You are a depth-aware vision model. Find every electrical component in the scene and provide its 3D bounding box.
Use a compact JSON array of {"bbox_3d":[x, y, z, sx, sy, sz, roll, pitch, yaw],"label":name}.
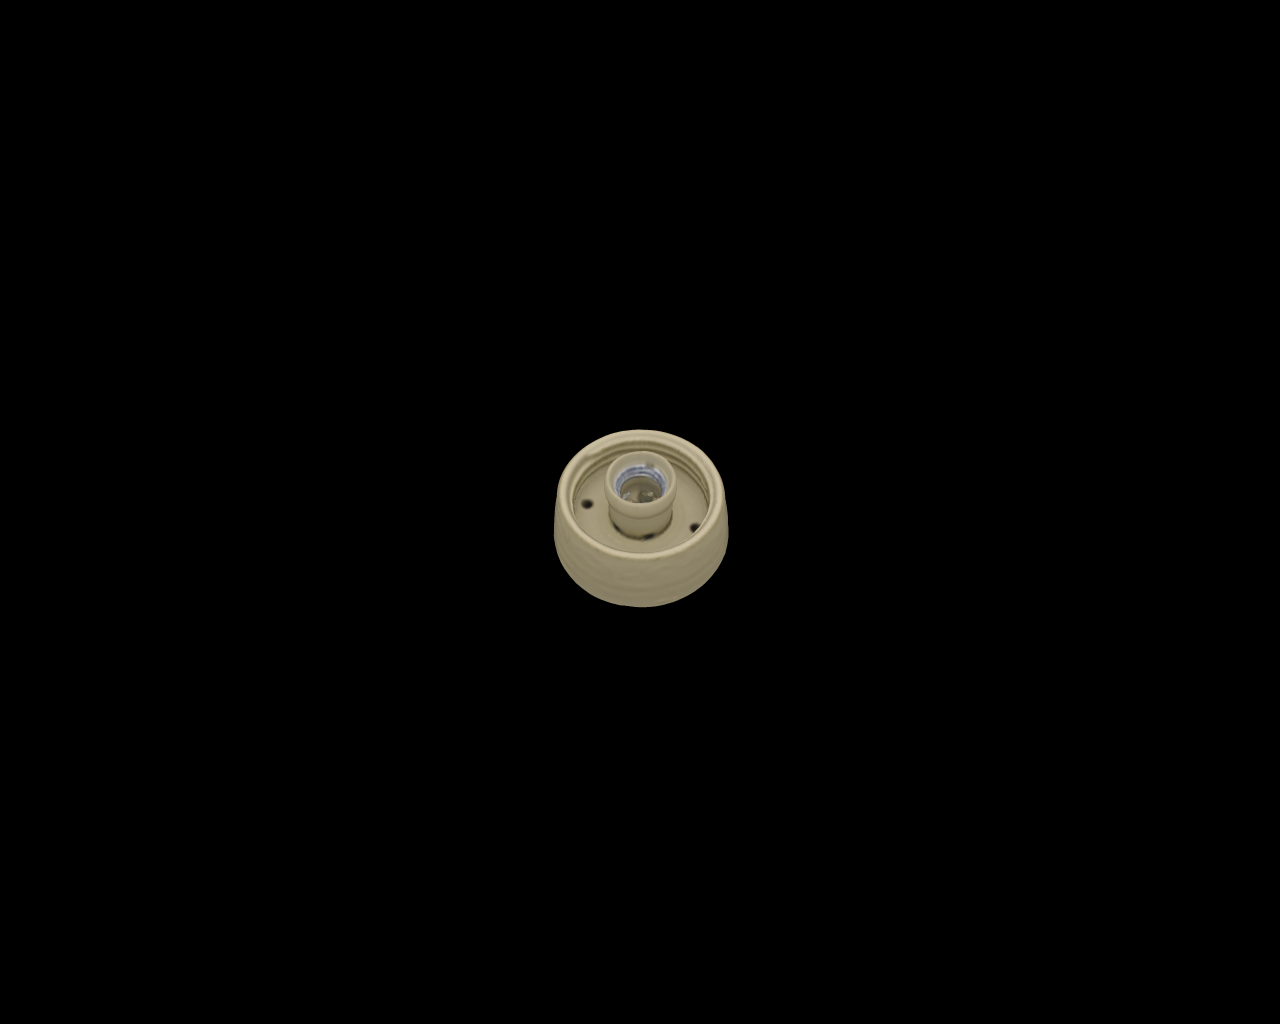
[{"bbox_3d":[0.001,-0.003,0.650,0.108,0.108,0.060,0,-36,0],"label":"electrical component"}]
